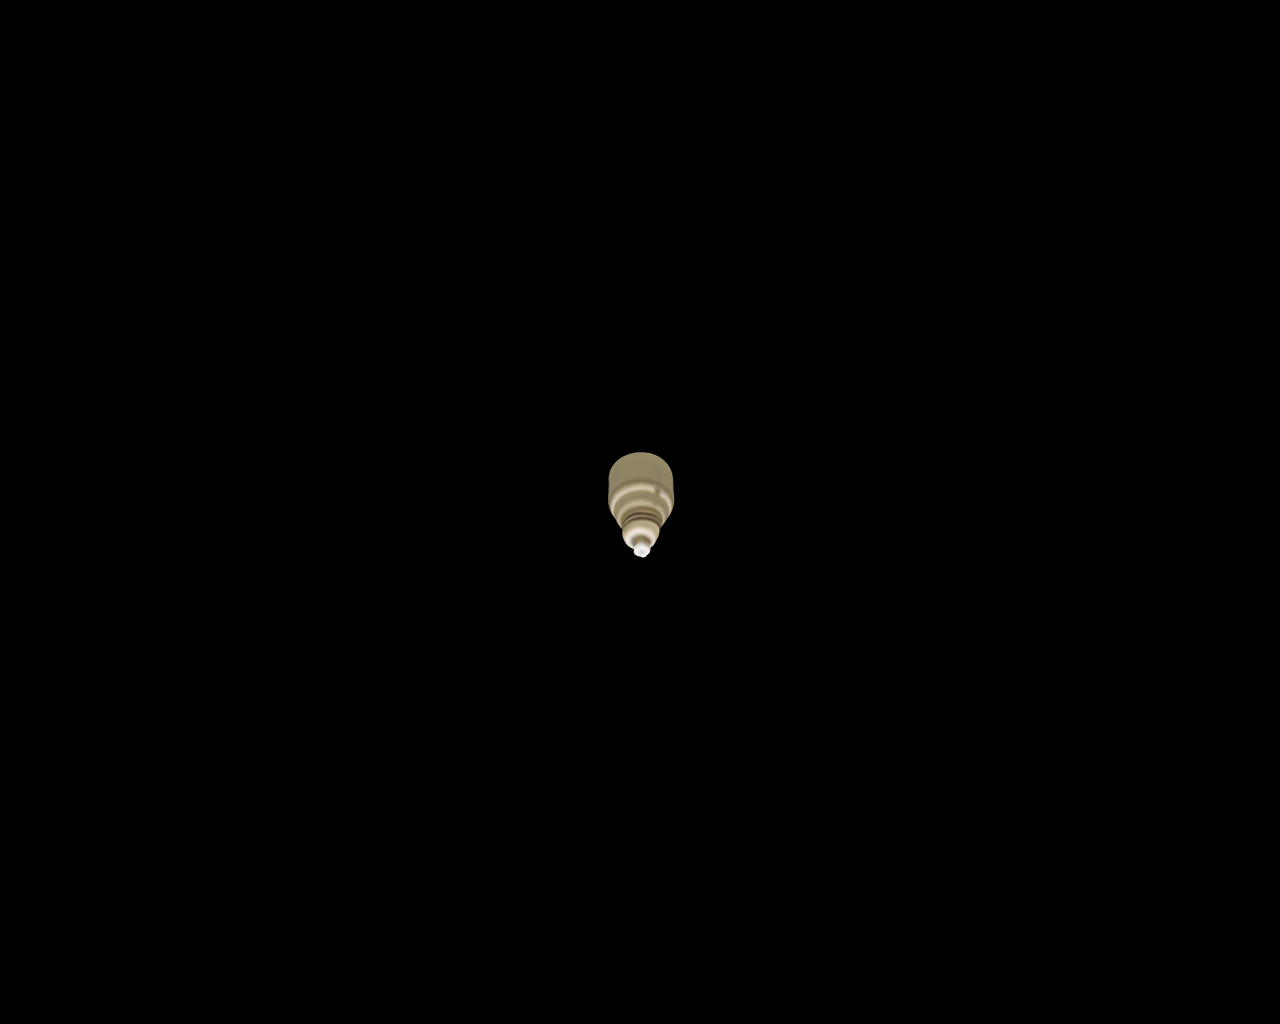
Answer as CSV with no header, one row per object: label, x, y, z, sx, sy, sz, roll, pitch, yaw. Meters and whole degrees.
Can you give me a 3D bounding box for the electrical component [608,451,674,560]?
electrical component,0.001,-0.003,0.650,0.040,0.040,0.078,0,41,0
